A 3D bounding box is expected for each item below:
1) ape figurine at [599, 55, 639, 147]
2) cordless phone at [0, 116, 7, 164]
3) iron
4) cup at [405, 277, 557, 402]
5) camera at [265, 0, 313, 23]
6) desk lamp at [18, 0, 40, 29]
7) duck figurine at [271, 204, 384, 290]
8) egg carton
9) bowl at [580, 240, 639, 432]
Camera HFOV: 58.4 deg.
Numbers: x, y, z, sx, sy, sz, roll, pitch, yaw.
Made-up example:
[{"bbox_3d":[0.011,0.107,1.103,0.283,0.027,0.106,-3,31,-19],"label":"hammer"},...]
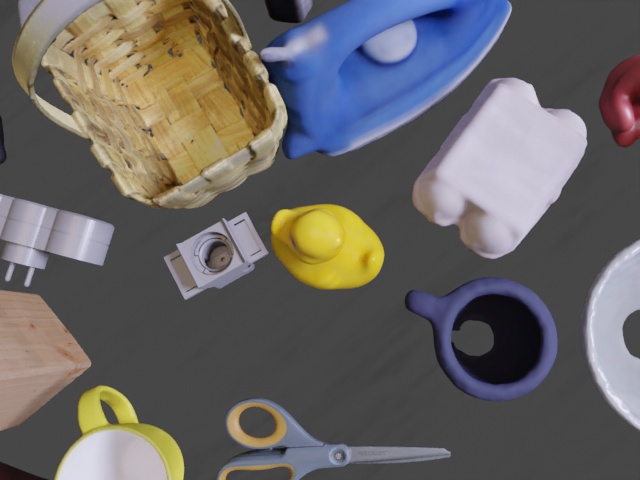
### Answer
[{"bbox_3d":[0.288,-0.130,0.490,0.077,0.092,0.076,-6,81,2],"label":"ape figurine"},{"bbox_3d":[-0.359,-0.130,0.476,0.094,0.185,0.147,-17,81,1],"label":"cordless phone"},{"bbox_3d":[0.063,-0.175,0.483,0.258,0.141,0.118,-28,81,-1],"label":"iron"},{"bbox_3d":[0.120,0.074,0.468,0.117,0.095,0.092,24,84,6],"label":"cup"},{"bbox_3d":[-0.068,-0.292,0.527,0.136,0.101,0.143,7,82,4],"label":"camera"},{"bbox_3d":[-0.205,-0.273,0.474,0.203,0.213,0.118,-11,81,2],"label":"desk lamp"},{"bbox_3d":[0.004,0.002,0.489,0.104,0.086,0.077,21,83,6],"label":"duck figurine"},{"bbox_3d":[0.157,-0.063,0.499,0.107,0.069,0.150,35,85,7],"label":"egg carton"},{"bbox_3d":[0.287,0.080,0.469,0.167,0.075,0.167,0,82,3],"label":"bowl"}]
